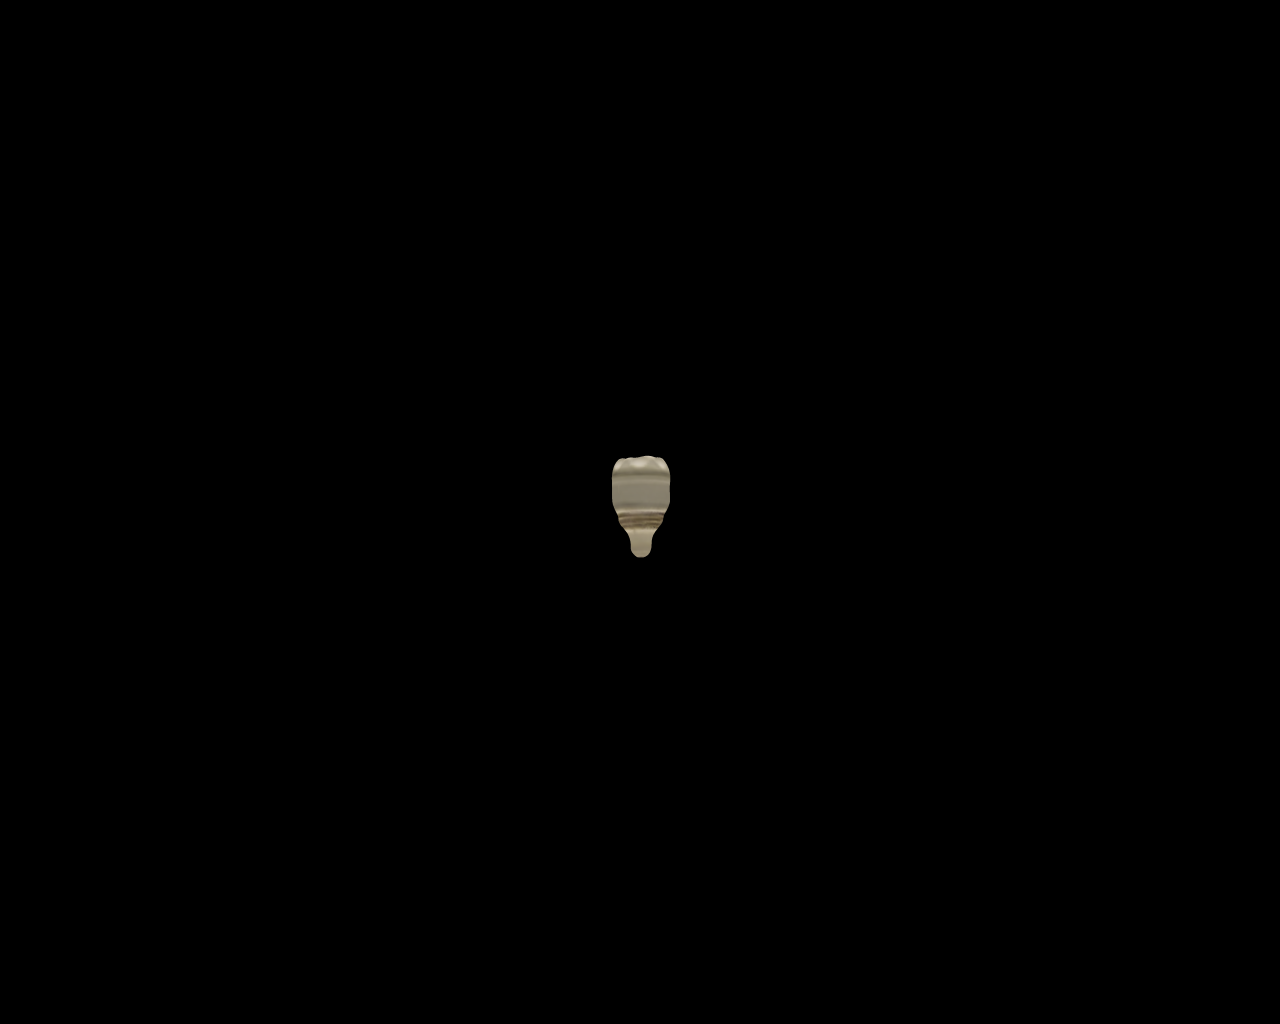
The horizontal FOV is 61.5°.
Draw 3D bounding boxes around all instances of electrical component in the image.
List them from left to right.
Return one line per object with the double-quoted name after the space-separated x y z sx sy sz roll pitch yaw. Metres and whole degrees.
0.001 -0.003 0.650 0.035 0.061 0.035 0 -3 0 "electrical component"
